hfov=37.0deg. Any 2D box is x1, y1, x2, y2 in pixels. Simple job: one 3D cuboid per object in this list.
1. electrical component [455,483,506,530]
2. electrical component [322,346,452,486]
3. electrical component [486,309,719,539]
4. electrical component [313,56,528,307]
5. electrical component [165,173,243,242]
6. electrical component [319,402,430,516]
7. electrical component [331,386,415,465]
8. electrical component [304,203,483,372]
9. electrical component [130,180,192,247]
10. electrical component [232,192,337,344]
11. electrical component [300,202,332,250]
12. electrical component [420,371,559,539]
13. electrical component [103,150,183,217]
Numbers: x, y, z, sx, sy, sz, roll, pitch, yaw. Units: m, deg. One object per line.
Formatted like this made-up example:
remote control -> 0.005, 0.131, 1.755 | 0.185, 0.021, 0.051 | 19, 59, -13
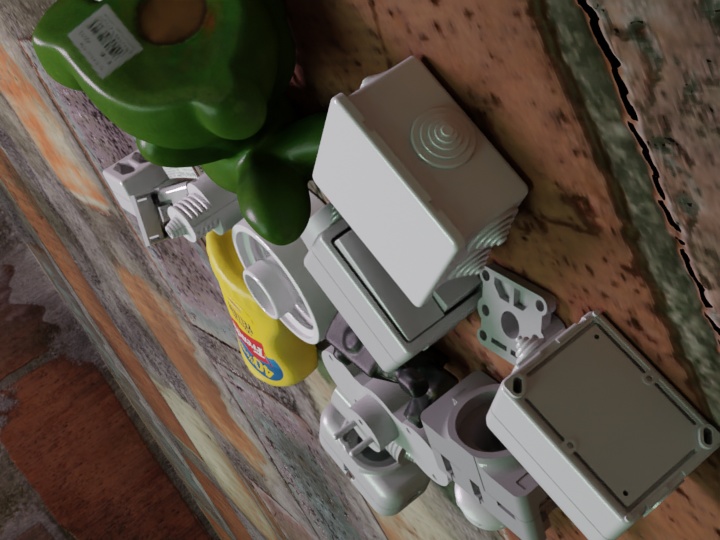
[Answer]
electrical component -> 0.087, 0.150, 0.706 | 0.048, 0.048, 0.062 | 46, 167, 23
electrical component -> 0.016, 0.100, 0.743 | 0.138, 0.074, 0.052 | 40, 157, 37
electrical component -> 0.104, 0.070, 0.494 | 0.096, 0.062, 0.061 | 48, 161, 19
electrical component -> 0.027, -0.041, 0.510 | 0.099, 0.048, 0.099 | 51, 161, 10
electrical component -> -0.102, -0.048, 0.763 | 0.043, 0.081, 0.043 | 47, 160, 23
electrical component -> 0.013, 0.141, 0.854 | 0.095, 0.054, 0.059 | 49, 161, 18
electrical component -> 0.020, 0.113, 0.804 | 0.081, 0.043, 0.043 | 45, 159, 26
electrical component -> 0.016, -0.003, 0.583 | 0.096, 0.062, 0.061 | 53, 162, 5
electrical component -> -0.138, -0.051, 0.859 | 0.064, 0.081, 0.042 | -13, 98, 41
electrical component -> -0.045, 0.001, 0.741 | 0.108, 0.060, 0.108 | 47, 160, 23
electrical component -> 0.000, 0.000, 0.656 | 0.077, 0.043, 0.079 | 53, 162, 6
electrical component -> 0.083, 0.105, 0.623 | 0.089, 0.050, 0.055 | 35, 154, 45
electrical component -> -0.168, -0.065, 0.919 | 0.047, 0.066, 0.076 | 28, 148, 54
